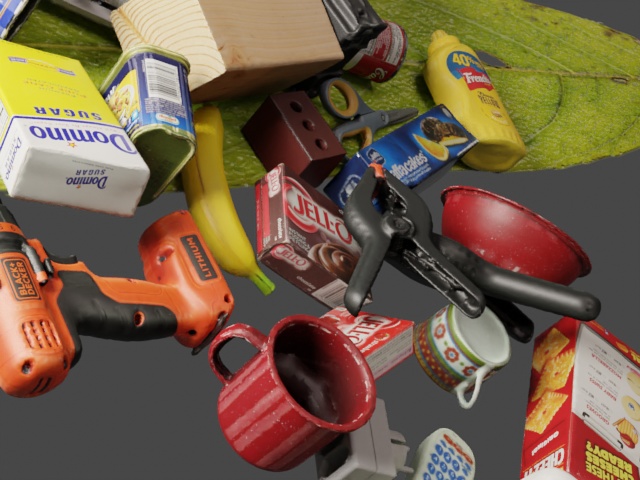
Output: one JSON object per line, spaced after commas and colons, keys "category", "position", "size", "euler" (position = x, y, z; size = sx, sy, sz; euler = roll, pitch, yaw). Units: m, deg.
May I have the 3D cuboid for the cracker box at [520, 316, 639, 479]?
{"category": "cracker box", "position": [0.269, 0.189, 0.982], "size": [0.164, 0.072, 0.213], "euler": [35, 38, -11]}

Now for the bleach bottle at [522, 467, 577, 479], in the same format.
{"category": "bleach bottle", "position": [0.124, 0.268, 0.736], "size": [0.068, 0.103, 0.250], "euler": [46, 35, -2]}

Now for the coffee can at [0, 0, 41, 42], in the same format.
{"category": "coffee can", "position": [-0.279, -0.230, 0.825], "size": [0.140, 0.103, 0.102], "euler": [34, 38, -15]}

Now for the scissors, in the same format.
{"category": "scissors", "position": [0.051, -0.141, 1.112], "size": [0.096, 0.016, 0.201], "euler": [65, 33, -15]}

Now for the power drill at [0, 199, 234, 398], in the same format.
{"category": "power drill", "position": [-0.164, 0.018, 0.739], "size": [0.187, 0.057, 0.184], "euler": [-2, 54, -43]}

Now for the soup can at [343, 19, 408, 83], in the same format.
{"category": "soup can", "position": [0.035, -0.214, 1.144], "size": [0.102, 0.069, 0.068], "euler": [13, 47, -36]}

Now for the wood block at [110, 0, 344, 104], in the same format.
{"category": "wood block", "position": [-0.076, -0.179, 0.949], "size": [0.205, 0.090, 0.091], "euler": [-22, 91, -59]}

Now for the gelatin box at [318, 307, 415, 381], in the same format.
{"category": "gelatin box", "position": [0.024, 0.083, 0.844], "size": [0.089, 0.073, 0.030], "euler": [-26, 120, -52]}

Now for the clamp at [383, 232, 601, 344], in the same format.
{"category": "clamp", "position": [0.141, 0.034, 0.966], "size": [0.210, 0.165, 0.036], "euler": [28, 72, -11]}

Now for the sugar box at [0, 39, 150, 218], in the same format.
{"category": "sugar box", "position": [-0.195, -0.086, 0.768], "size": [0.093, 0.048, 0.176], "euler": [10, 26, -38]}

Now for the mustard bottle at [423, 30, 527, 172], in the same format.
{"category": "mustard bottle", "position": [0.168, -0.170, 1.241], "size": [0.096, 0.058, 0.192], "euler": [10, 49, -38]}

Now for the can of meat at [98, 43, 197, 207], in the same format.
{"category": "can of meat", "position": [-0.139, -0.086, 0.825], "size": [0.057, 0.102, 0.084], "euler": [14, 49, -33]}

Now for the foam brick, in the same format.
{"category": "foam brick", "position": [-0.024, -0.090, 0.981], "size": [0.052, 0.051, 0.078], "euler": [-16, 68, -50]}

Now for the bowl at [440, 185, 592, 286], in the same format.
{"category": "bowl", "position": [0.176, 0.014, 1.028], "size": [0.162, 0.162, 0.055], "euler": [34, 77, -15]}

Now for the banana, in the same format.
{"category": "banana", "position": [-0.089, -0.044, 0.892], "size": [0.069, 0.037, 0.198], "euler": [43, 26, -58]}

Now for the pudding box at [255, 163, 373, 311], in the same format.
{"category": "pudding box", "position": [-0.006, 0.001, 0.902], "size": [0.113, 0.039, 0.090], "euler": [38, 34, -38]}

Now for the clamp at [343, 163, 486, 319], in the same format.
{"category": "clamp", "position": [0.074, 0.004, 0.903], "size": [0.120, 0.039, 0.171], "euler": [13, 45, -16]}

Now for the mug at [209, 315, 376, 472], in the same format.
{"category": "mug", "position": [-0.029, 0.106, 0.761], "size": [0.117, 0.082, 0.093], "euler": [38, 37, -10]}
